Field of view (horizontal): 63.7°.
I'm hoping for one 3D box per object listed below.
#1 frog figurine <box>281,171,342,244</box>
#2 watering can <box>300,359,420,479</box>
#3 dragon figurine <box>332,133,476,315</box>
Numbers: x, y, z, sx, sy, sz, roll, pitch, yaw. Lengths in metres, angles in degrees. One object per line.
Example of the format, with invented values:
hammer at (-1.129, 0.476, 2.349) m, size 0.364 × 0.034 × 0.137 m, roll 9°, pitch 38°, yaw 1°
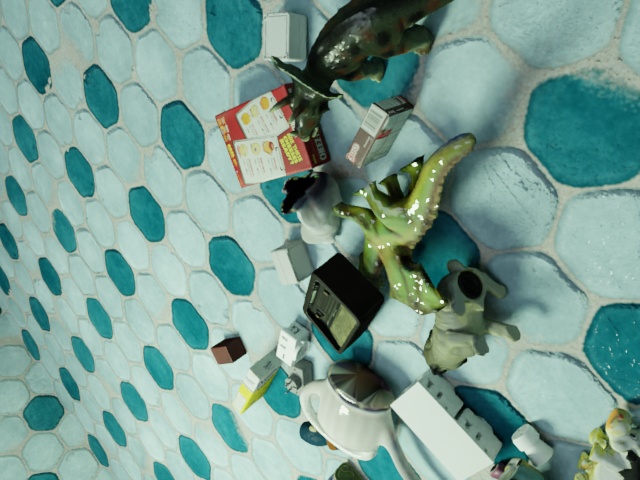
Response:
frog figurine at (0.003, -0.050, 0.998) m, size 0.122 × 0.157 × 0.140 m, roll -38°, pitch 34°, yaw 3°
watering can at (0.106, 0.395, 1.104) m, size 0.350 × 0.219 × 0.105 m, roll 26°, pitch 33°, yaw 24°
dragon figurine at (0.150, 0.001, 0.841) m, size 0.123 × 0.243 × 0.406 m, roll -22°, pitch -1°, yaw -25°
